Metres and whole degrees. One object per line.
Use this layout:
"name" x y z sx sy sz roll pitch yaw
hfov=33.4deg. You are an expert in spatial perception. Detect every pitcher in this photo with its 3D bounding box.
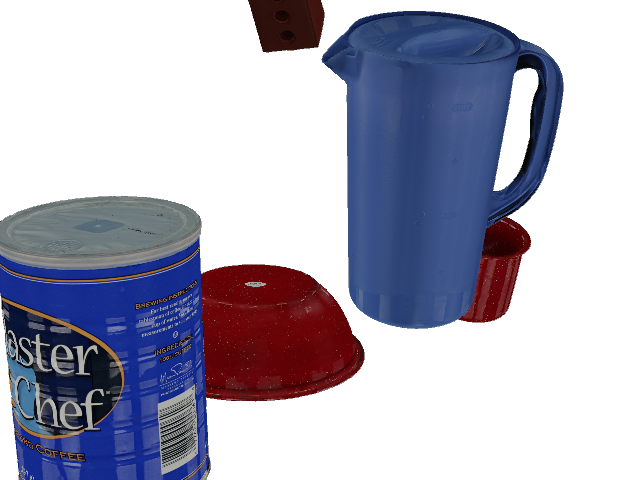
"pitcher" 0.092 -0.055 0.863 0.149 0.243 0.144 22 34 33

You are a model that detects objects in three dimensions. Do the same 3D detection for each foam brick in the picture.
"foam brick" -0.031 -0.211 0.931 0.053 0.051 0.078 -3 -41 13

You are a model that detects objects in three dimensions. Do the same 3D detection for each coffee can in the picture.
"coffee can" -0.110 0.057 0.552 0.103 0.140 0.103 0 18 0

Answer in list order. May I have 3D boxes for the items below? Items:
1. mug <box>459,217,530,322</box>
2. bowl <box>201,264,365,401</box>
"mug" 0.148 0.020 1.056 0.093 0.081 0.117 -6 33 -21
"bowl" -0.047 0.057 0.764 0.162 0.055 0.162 1 17 -1
